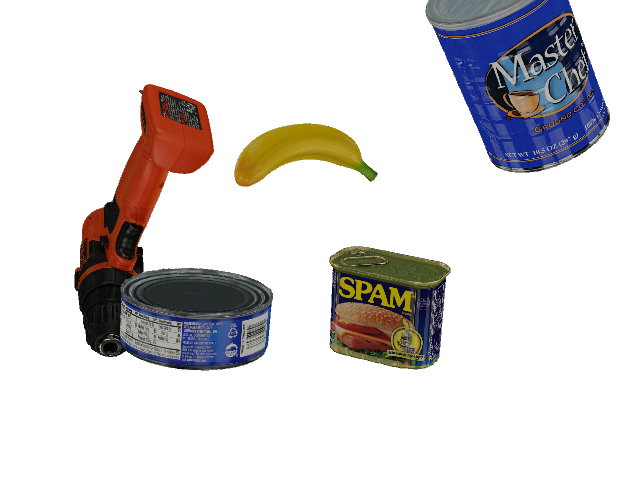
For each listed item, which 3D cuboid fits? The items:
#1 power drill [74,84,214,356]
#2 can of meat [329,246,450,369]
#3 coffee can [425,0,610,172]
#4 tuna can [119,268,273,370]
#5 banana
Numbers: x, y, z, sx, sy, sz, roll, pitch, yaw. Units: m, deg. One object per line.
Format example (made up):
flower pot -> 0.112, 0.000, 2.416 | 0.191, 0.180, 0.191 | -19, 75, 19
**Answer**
power drill -> -0.150, -0.020, 0.876 | 0.057, 0.188, 0.184 | 19, 27, -25
can of meat -> 0.057, 0.059, 0.924 | 0.102, 0.084, 0.057 | 12, 21, 25
coffee can -> 0.155, -0.139, 0.831 | 0.103, 0.140, 0.103 | -21, 32, 14
tuna can -> -0.071, 0.044, 0.605 | 0.086, 0.034, 0.086 | 5, 14, -1
banana -> -0.021, -0.090, 1.095 | 0.197, 0.037, 0.070 | -7, 49, -44
